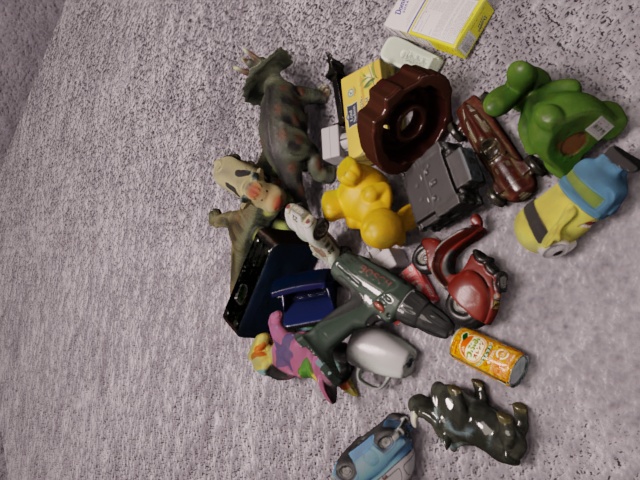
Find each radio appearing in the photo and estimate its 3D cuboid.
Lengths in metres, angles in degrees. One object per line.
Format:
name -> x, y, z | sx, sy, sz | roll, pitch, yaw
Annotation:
radio -> -0.102, 0.092, 1.109 | 0.073, 0.131, 0.229 | 36, 109, 43

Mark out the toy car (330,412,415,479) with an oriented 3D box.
toy car -> 0.104, 0.372, 0.904 | 0.161, 0.109, 0.103 | -42, 80, 18

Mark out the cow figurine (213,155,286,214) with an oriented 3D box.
cow figurine -> -0.142, -0.113, 1.075 | 0.195, 0.127, 0.085 | 33, 100, 33

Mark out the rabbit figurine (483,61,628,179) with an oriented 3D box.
rabbit figurine -> 0.307, -0.186, 0.762 | 0.121, 0.159, 0.170 | -58, 34, 34

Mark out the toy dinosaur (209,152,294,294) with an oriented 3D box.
toy dinosaur -> -0.153, -0.029, 1.200 | 0.199, 0.105, 0.470 | 23, 104, 40

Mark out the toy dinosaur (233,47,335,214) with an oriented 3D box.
toy dinosaur -> -0.070, -0.221, 1.085 | 0.131, 0.192, 0.405 | -26, 65, 41

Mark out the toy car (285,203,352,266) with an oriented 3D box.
toy car -> -0.002, -0.003, 0.988 | 0.074, 0.201, 0.056 | 37, 84, 35

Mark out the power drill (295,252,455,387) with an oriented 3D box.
power drill -> 0.073, 0.140, 0.882 | 0.207, 0.086, 0.232 | -48, 61, 1

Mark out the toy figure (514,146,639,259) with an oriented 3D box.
toy figure -> 0.348, -0.051, 0.735 | 0.180, 0.082, 0.089 | -56, 35, 31

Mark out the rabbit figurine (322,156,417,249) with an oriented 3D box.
rabbit figurine -> 0.094, -0.039, 0.925 | 0.122, 0.162, 0.173 | -55, 30, 22

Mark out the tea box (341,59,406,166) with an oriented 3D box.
tea box -> 0.102, -0.235, 1.006 | 0.098, 0.068, 0.169 | -18, 72, 40

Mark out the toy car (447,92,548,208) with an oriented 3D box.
toy car -> 0.270, -0.146, 0.843 | 0.089, 0.053, 0.202 | -42, 58, 36

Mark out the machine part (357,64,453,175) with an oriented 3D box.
machine part -> 0.141, -0.197, 0.888 | 0.056, 0.179, 0.179 | 44, 114, 43

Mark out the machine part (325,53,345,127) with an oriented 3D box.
machine part -> 0.039, -0.296, 1.078 | 0.039, 0.084, 0.138 | -7, 88, 16

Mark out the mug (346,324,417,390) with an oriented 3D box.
mug -> 0.107, 0.207, 0.930 | 0.107, 0.080, 0.109 | 16, 90, 36

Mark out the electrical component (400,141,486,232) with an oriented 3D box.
electrical component -> 0.198, -0.089, 0.856 | 0.134, 0.058, 0.115 | -42, 58, 49

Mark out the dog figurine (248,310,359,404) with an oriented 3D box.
dog figurine -> -0.027, 0.242, 1.037 | 0.219, 0.108, 0.191 | 46, 114, 35

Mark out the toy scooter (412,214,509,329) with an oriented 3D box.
toy scooter -> 0.231, 0.039, 0.840 | 0.135, 0.075, 0.184 | -53, 47, 23

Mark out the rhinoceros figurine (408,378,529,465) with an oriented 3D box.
rhinoceros figurine -> 0.223, 0.272, 0.819 | 0.191, 0.073, 0.112 | 14, 104, 42

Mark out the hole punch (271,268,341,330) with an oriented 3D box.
hole punch -> -0.029, 0.094, 1.014 | 0.142, 0.092, 0.116 | -14, 33, 10
